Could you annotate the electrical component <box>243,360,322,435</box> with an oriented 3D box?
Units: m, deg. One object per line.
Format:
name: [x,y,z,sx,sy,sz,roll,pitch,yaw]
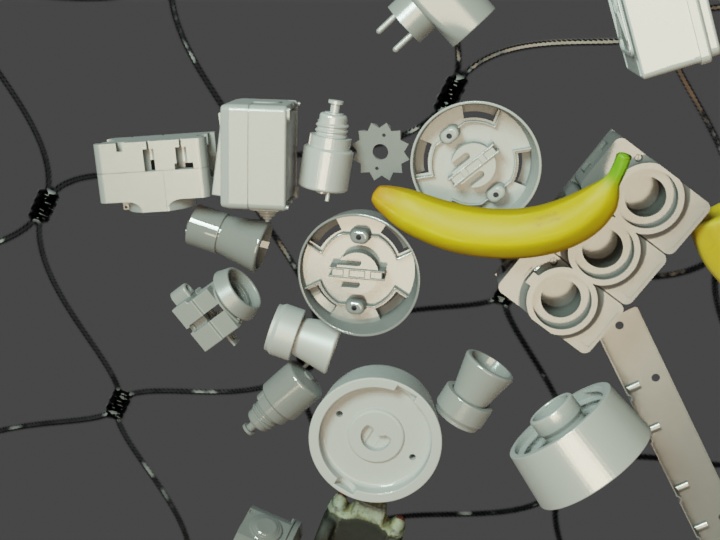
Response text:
electrical component: [-0.068,0.111,0.908,0.078,0.040,0.040,-42,97,13]

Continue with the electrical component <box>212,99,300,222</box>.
electrical component: [-0.082,-0.086,0.851,0.061,0.061,0.096,3,104,4]

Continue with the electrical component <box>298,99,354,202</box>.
electrical component: [-0.025,-0.096,0.854,0.040,0.040,0.078,10,104,3]

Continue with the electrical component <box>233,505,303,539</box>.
electrical component: [-0.084,0.246,0.923,0.051,0.080,0.080,22,105,5]

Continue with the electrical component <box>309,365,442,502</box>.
electrical component: [0.015,0.131,0.895,0.108,0.060,0.108,1,104,5]

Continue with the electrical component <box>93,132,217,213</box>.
electrical component: [-0.161,-0.078,0.865,0.089,0.050,0.055,-3,103,6]

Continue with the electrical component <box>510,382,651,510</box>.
electrical component: [0.170,0.134,0.860,0.108,0.108,0.060,-37,92,12]

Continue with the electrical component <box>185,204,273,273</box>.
electrical component: [-0.109,-0.029,0.878,0.065,0.044,0.044,19,105,5]

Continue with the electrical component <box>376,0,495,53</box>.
electrical component: [0.048,-0.201,0.820,0.079,0.043,0.077,-41,97,13]

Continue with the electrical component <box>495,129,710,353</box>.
electrical component: [0.187,-0.022,0.842,0.089,0.061,0.150,37,104,-4]

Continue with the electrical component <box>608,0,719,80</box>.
electrical component: [0.210,-0.199,0.773,0.056,0.108,0.108,-16,102,11]

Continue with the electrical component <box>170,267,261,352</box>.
electrical component: [-0.116,0.030,0.891,0.055,0.048,0.066,-35,98,20]

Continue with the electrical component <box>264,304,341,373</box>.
electrical component: [-0.047,0.056,0.891,0.055,0.045,0.045,19,104,1]

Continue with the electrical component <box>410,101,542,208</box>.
electrical component: [0.089,-0.084,0.834,0.099,0.064,0.099,1,104,5]

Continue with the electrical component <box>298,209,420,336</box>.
electrical component: [0.000,0.000,0.863,0.099,0.064,0.099,1,104,5]

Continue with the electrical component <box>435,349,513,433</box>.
electrical component: [0.094,0.100,0.889,0.045,0.045,0.055,30,104,-3]
